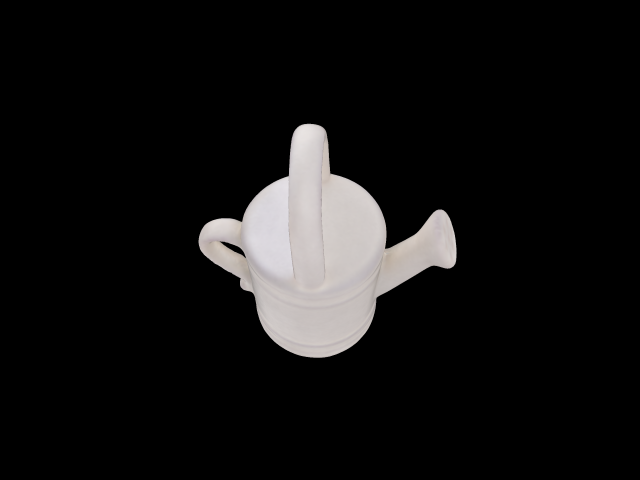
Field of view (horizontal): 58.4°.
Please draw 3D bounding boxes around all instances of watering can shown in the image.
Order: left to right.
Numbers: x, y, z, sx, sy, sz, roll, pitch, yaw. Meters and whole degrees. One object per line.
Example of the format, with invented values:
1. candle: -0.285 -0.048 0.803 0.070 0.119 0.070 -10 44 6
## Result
1. watering can: 0.004 0.000 0.401 0.173 0.194 0.100 -15 59 -9
